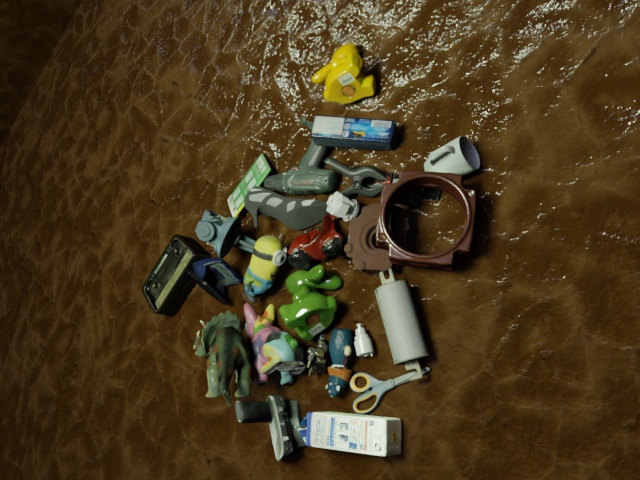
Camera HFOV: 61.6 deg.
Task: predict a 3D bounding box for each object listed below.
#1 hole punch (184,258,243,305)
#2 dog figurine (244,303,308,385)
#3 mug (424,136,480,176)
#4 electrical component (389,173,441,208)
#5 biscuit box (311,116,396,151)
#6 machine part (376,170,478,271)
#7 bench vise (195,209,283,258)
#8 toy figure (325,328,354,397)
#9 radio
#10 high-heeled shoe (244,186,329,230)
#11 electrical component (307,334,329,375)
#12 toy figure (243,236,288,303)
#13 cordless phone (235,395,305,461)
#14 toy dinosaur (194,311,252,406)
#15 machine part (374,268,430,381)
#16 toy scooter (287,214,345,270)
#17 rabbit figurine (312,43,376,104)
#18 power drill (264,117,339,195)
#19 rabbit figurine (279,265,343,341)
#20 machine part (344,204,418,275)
[{"bbox_3d":[-0.293,0.104,1.490,0.116,0.142,0.092,18,66,45],"label":"hole punch"},{"bbox_3d":[-0.121,0.238,1.325,0.191,0.108,0.219,-56,42,42],"label":"dog figurine"},{"bbox_3d":[0.277,-0.168,1.175,0.107,0.109,0.081,-30,66,41],"label":"mug"},{"bbox_3d":[0.214,-0.113,1.236,0.119,0.047,0.074,12,84,39],"label":"electrical component"},{"bbox_3d":[0.084,-0.262,1.319,0.203,0.062,0.059,7,79,13],"label":"biscuit box"},{"bbox_3d":[0.225,-0.042,1.141,0.201,0.087,0.201,7,77,15],"label":"machine part"},{"bbox_3d":[-0.229,-0.003,1.464,0.241,0.223,0.129,24,85,6],"label":"bench vise"},{"bbox_3d":[0.047,0.281,1.233,0.058,0.064,0.154,5,83,-2],"label":"toy figure"},{"bbox_3d":[-0.439,0.103,1.624,0.131,0.073,0.229,42,101,36],"label":"radio"},{"bbox_3d":[-0.083,-0.103,1.427,0.249,0.086,0.145,-10,50,8],"label":"high-heeled shoe"},{"bbox_3d":[-0.005,0.272,1.250,0.045,0.102,0.078,4,58,4],"label":"electrical component"},{"bbox_3d":[-0.148,0.073,1.381,0.180,0.089,0.082,-60,13,24],"label":"toy figure"},{"bbox_3d":[-0.122,0.429,1.231,0.089,0.184,0.146,-25,63,23],"label":"cordless phone"},{"bbox_3d":[-0.226,0.273,1.304,0.405,0.131,0.192,160,102,-72],"label":"toy dinosaur"},{"bbox_3d":[0.175,0.176,1.152,0.079,0.079,0.243,-25,67,28],"label":"machine part"},{"bbox_3d":[-0.003,-0.004,1.340,0.184,0.075,0.135,-20,43,43],"label":"toy scooter"},{"bbox_3d":[0.066,-0.439,1.416,0.162,0.121,0.173,-27,48,38],"label":"rabbit figurine"},{"bbox_3d":[-0.041,-0.219,1.431,0.232,0.086,0.207,14,81,36],"label":"power drill"},{"bbox_3d":[-0.032,0.127,1.303,0.159,0.121,0.170,-42,41,14],"label":"rabbit figurine"},{"bbox_3d":[0.141,-0.002,1.250,0.179,0.056,0.179,-11,70,32],"label":"machine part"}]
